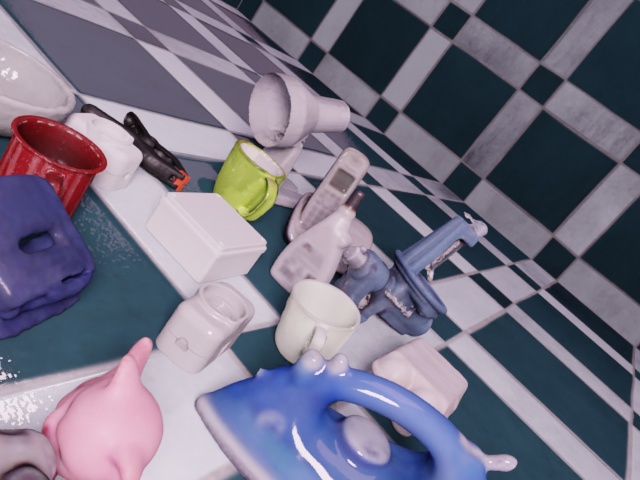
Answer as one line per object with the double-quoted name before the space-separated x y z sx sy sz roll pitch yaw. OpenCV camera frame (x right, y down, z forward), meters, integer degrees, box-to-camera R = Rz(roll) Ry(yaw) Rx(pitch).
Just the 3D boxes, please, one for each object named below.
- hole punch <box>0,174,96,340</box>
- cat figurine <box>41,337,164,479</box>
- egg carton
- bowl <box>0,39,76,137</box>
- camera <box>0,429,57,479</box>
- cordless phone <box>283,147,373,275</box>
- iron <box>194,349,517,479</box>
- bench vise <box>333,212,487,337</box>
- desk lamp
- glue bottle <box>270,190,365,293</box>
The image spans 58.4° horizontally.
"hole punch" -0.238 0.009 0.460 0.101 0.091 0.109 38 19 2
"cat figurine" -0.134 0.113 0.365 0.067 0.117 0.127 32 20 -14
"egg carton" 0.122 0.183 0.721 0.107 0.069 0.151 44 20 19
"bowl" -0.374 -0.168 0.651 0.168 0.074 0.167 33 20 -13
"camera" -0.176 0.149 0.236 0.137 0.100 0.142 17 28 -45
"cordless phone" 0.042 -0.044 0.924 0.148 0.185 0.094 31 20 -18
"iron" 0.032 0.169 0.488 0.258 0.141 0.119 36 19 -4
"bench vise" 0.139 0.045 0.838 0.208 0.219 0.121 14 30 -49
"desk lamp" -0.052 -0.174 1.015 0.204 0.213 0.117 12 31 -51
"glue bottle" 0.007 0.003 0.775 0.078 0.173 0.037 42 20 14
